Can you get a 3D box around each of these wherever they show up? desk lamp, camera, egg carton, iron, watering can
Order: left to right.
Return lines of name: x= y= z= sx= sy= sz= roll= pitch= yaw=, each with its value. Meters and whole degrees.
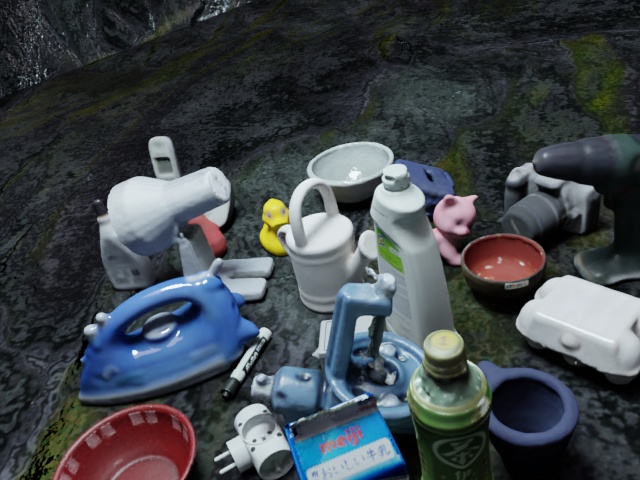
iron: x=-0.222 y=0.122 z=0.773 sx=0.258 sy=0.142 sz=0.118 roll=-22 pitch=34 yaw=-13
desk lamp: x=-0.198 y=-0.010 z=0.894 sx=0.203 sy=0.214 sz=0.118 roll=-6 pitch=34 yaw=11
watering can: x=0.009 y=0.002 z=0.824 sx=0.172 sy=0.194 sz=0.101 roll=-1 pitch=35 yaw=18
camera: x=0.336 y=-0.059 z=0.887 sx=0.137 sy=0.101 sz=0.142 roll=-29 pitch=37 yaw=-23
egg carton: x=0.317 y=0.104 z=0.681 sx=0.149 sy=0.069 sz=0.107 roll=22 pitch=47 yaw=41

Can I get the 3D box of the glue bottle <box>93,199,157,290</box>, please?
glue bottle: x=-0.336 y=0.007 z=0.953 sx=0.078 sy=0.173 sz=0.037 roll=-5 pitch=34 yaw=13

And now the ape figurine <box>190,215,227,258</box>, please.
ape figurine: x=-0.208 y=-0.013 z=1.012 sx=0.075 sy=0.092 sz=0.078 roll=21 pitch=46 yaw=40

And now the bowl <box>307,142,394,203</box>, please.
bowl: x=0.062 y=-0.119 z=1.094 sx=0.167 sy=0.075 sz=0.167 roll=-9 pitch=34 yaw=6

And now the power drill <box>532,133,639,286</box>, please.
power drill: x=0.391 y=-0.045 z=0.750 sx=0.229 sy=0.209 sz=0.075 roll=-12 pitch=33 yaw=1

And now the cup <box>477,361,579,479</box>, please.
cup: x=0.199 y=0.185 z=0.578 sx=0.092 sy=0.095 sz=0.117 roll=-24 pitch=35 yaw=-15

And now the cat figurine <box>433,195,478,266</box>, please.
cat figurine: x=0.183 y=-0.021 z=0.867 sx=0.127 sy=0.118 sz=0.067 roll=-12 pitch=33 yaw=2

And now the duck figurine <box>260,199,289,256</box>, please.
duck figurine: x=-0.074 y=-0.033 z=1.002 sx=0.077 sy=0.086 sz=0.104 roll=-17 pitch=34 yaw=-6

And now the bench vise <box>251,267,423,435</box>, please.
bench vise: x=0.027 y=0.137 z=0.593 sx=0.207 sy=0.220 sz=0.121 roll=-17 pitch=34 yaw=-6

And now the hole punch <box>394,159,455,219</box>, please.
hole punch: x=0.184 y=-0.095 z=1.002 sx=0.101 sy=0.091 sz=0.108 roll=-10 pitch=33 yaw=4

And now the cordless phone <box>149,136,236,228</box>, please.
cordless phone: x=-0.245 y=-0.109 z=1.083 sx=0.147 sy=0.185 sz=0.094 roll=-3 pitch=35 yaw=15
